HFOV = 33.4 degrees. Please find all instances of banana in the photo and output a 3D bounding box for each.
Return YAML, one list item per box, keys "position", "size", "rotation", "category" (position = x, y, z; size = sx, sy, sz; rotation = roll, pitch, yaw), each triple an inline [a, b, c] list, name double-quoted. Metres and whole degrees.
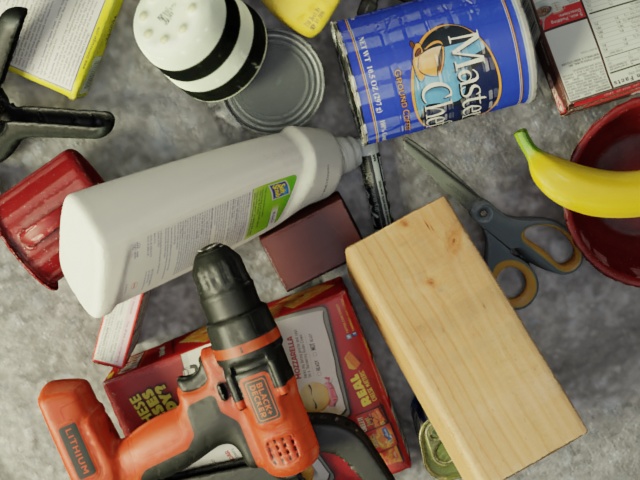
- position: [0.252, -0.051, 0.839]
  size: [0.197, 0.037, 0.069]
  rotation: [1, 102, -2]
  category: "banana"

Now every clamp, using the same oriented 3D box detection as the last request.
- position: [-0.035, 0.178, 0.854]
  size: [0.210, 0.036, 0.165]
  rotation: [31, 100, -1]
  category: "clamp"
- position: [-0.249, -0.097, 0.847]
  size: [0.172, 0.039, 0.120]
  rotation: [-30, 113, 30]
  category: "clamp"

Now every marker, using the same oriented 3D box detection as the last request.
- position: [0.050, -0.029, 0.902]
  size: [0.020, 0.020, 0.121]
  rotation: [-13, 101, 0]
  category: "marker"

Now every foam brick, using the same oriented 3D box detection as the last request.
- position: [-0.006, 0.001, 0.889]
  size: [0.078, 0.053, 0.051]
  rotation: [-26, 100, 3]
  category: "foam brick"

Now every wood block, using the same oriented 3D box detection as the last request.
- position: [0.108, 0.084, 0.828]
  size: [0.090, 0.091, 0.206]
  rotation: [-28, 74, -5]
  category: "wood block"

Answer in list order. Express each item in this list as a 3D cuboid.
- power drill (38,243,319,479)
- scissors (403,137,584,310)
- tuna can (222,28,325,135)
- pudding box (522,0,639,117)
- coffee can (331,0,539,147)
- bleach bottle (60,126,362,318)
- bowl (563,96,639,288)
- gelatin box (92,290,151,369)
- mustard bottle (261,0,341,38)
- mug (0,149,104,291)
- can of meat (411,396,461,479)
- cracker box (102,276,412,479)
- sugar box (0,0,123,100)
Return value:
- position: [-0.112, 0.113, 0.806]
  size: [0.188, 0.057, 0.184]
  rotation: [-20, 94, 9]
  category: "power drill"
- position: [0.130, -0.005, 0.887]
  size: [0.201, 0.016, 0.096]
  rotation: [23, 107, -21]
  category: "scissors"
- position: [-0.039, -0.130, 0.873]
  size: [0.086, 0.034, 0.086]
  rotation: [0, 100, -2]
  category: "tuna can"
- position: [0.220, -0.165, 0.856]
  size: [0.090, 0.039, 0.113]
  rotation: [-17, 80, 0]
  category: "pudding box"
- position: [0.089, -0.141, 0.841]
  size: [0.140, 0.103, 0.103]
  rotation: [-15, 100, 1]
  category: "coffee can"
- position: [-0.075, -0.028, 0.835]
  size: [0.250, 0.103, 0.068]
  rotation: [-22, 60, -30]
  category: "bleach bottle"
- position: [0.276, -0.043, 0.890]
  size: [0.162, 0.055, 0.162]
  rotation: [0, 100, -2]
  category: "bowl"
- position: [-0.160, 0.053, 0.882]
  size: [0.030, 0.073, 0.089]
  rotation: [15, 100, -5]
  category: "gelatin box"
- position: [-0.061, -0.247, 0.838]
  size: [0.191, 0.058, 0.096]
  rotation: [30, 93, -7]
  category: "mustard bottle"
- position: [-0.207, -0.019, 0.848]
  size: [0.081, 0.117, 0.093]
  rotation: [-36, 96, -1]
  category: "mug"
- position: [0.130, 0.155, 0.906]
  size: [0.102, 0.084, 0.057]
  rotation: [-12, 101, 0]
  category: "can of meat"
- position: [-0.051, 0.146, 0.905]
  size: [0.214, 0.072, 0.164]
  rotation: [-21, 99, 3]
  category: "cracker box"
- position: [-0.256, -0.189, 0.849]
  size: [0.176, 0.048, 0.093]
  rotation: [24, 102, -3]
  category: "sugar box"
